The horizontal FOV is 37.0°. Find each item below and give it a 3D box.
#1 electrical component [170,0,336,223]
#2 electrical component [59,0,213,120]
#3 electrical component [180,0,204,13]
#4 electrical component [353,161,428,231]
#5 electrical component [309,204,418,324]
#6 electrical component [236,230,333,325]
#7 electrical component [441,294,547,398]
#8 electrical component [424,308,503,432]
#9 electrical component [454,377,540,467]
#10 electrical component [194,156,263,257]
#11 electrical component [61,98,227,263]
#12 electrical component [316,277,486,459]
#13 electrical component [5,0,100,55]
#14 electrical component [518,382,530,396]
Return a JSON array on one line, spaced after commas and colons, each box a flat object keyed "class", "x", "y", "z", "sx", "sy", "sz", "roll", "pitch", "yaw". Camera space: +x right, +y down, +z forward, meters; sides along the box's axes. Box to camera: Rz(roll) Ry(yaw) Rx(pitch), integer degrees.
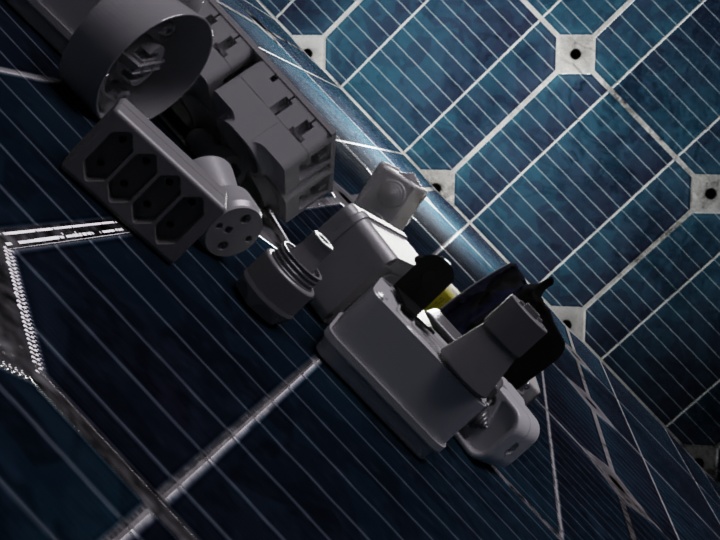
[{"class": "electrical component", "x": -0.103, "y": -0.137, "z": 0.892, "sx": 0.186, "sy": 0.060, "sz": 0.105, "roll": 48, "pitch": -17, "yaw": 15}, {"class": "electrical component", "x": -0.153, "y": -0.147, "z": 0.732, "sx": 0.064, "sy": 0.099, "sz": 0.099, "roll": 40, "pitch": 9, "yaw": 1}, {"class": "electrical component", "x": -0.151, "y": -0.208, "z": 0.799, "sx": 0.077, "sy": 0.043, "sz": 0.079, "roll": 35, "pitch": 15, "yaw": -49}, {"class": "electrical component", "x": 0.028, "y": -0.067, "z": 1.185, "sx": 0.048, "sy": 0.099, "sz": 0.100, "roll": 35, "pitch": 8, "yaw": 11}, {"class": "electrical component", "x": 0.000, "y": 0.000, "z": 0.842, "sx": 0.057, "sy": 0.078, "sz": 0.113, "roll": 53, "pitch": 11, "yaw": 19}, {"class": "electrical component", "x": -0.045, "y": 0.002, "z": 0.685, "sx": 0.043, "sy": 0.062, "sz": 0.043, "roll": 45, "pitch": 10, "yaw": -10}, {"class": "electrical component", "x": 0.092, "y": 0.048, "z": 0.716, "sx": 0.044, "sy": 0.065, "sz": 0.044, "roll": 45, "pitch": 10, "yaw": -10}, {"class": "electrical component", "x": 0.065, "y": 0.083, "z": 0.821, "sx": 0.096, "sy": 0.062, "sz": 0.061, "roll": 48, "pitch": 10, "yaw": 8}, {"class": "electrical component", "x": 0.098, "y": 0.111, "z": 0.877, "sx": 0.095, "sy": 0.054, "sz": 0.059, "roll": 52, "pitch": 11, "yaw": 32}, {"class": "electrical component", "x": -0.094, "y": -0.042, "z": 0.708, "sx": 0.045, "sy": 0.045, "sz": 0.055, "roll": 34, "pitch": 16, "yaw": -51}, {"class": "electrical component", "x": -0.124, "y": -0.057, "z": 0.634, "sx": 0.083, "sy": 0.047, "sz": 0.075, "roll": 43, "pitch": 10, "yaw": -17}, {"class": "electrical component", "x": 0.029, "y": 0.067, "z": 0.748, "sx": 0.113, "sy": 0.057, "sz": 0.078, "roll": 46, "pitch": 10, "yaw": -1}, {"class": "electrical component", "x": -0.211, "y": -0.197, "z": 0.809, "sx": 0.113, "sy": 0.057, "sz": 0.078, "roll": 44, "pitch": 10, "yaw": -10}, {"class": "electrical component", "x": 0.149, "y": 0.110, "z": 1.078, "sx": 0.043, "sy": 0.062, "sz": 0.043, "roll": 45, "pitch": 9, "yaw": -9}]
